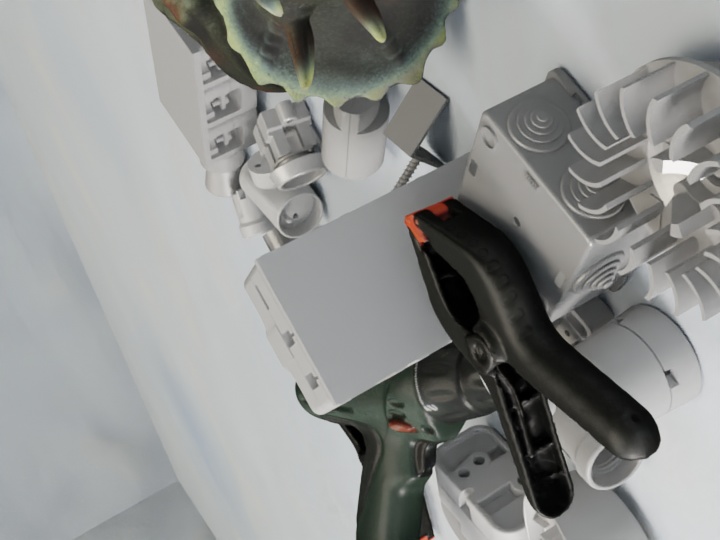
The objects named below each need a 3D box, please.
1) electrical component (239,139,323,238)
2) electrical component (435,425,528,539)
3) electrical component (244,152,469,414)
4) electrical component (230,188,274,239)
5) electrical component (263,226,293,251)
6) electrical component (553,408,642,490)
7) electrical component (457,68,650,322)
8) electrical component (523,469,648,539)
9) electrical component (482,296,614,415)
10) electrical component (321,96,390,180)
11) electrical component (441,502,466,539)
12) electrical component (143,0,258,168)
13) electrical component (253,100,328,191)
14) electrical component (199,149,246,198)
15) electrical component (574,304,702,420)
[{"bbox_3d":[-0.072,-0.077,0.909,0.077,0.043,0.079,47,160,45],"label":"electrical component"},{"bbox_3d":[0.100,0.169,0.788,0.095,0.054,0.059,45,155,43],"label":"electrical component"},{"bbox_3d":[0.021,0.007,0.613,0.089,0.150,0.062,61,161,5],"label":"electrical component"},{"bbox_3d":[-0.101,-0.058,1.033,0.040,0.040,0.046,7,118,68],"label":"electrical component"},{"bbox_3d":[-0.062,-0.022,0.965,0.076,0.047,0.066,62,162,2],"label":"electrical component"},{"bbox_3d":[0.134,0.097,0.617,0.046,0.040,0.040,47,157,52],"label":"electrical component"},{"bbox_3d":[0.094,-0.033,0.523,0.099,0.048,0.099,55,161,21],"label":"electrical component"},{"bbox_3d":[0.139,0.179,0.678,0.099,0.064,0.099,52,160,29],"label":"electrical component"},{"bbox_3d":[0.102,0.049,0.597,0.058,0.057,0.078,52,157,20],"label":"electrical component"},{"bbox_3d":[-0.003,-0.099,0.698,0.043,0.043,0.081,54,160,23],"label":"electrical component"},{"bbox_3d":[0.102,0.222,0.824,0.138,0.074,0.052,43,154,46],"label":"electrical component"},{"bbox_3d":[-0.129,-0.172,0.906,0.089,0.062,0.150,54,160,23],"label":"electrical component"},{"bbox_3d":[-0.054,-0.095,0.843,0.055,0.048,0.066,68,163,8],"label":"electrical component"},{"bbox_3d":[-0.132,-0.104,1.039,0.045,0.045,0.055,49,157,35],"label":"electrical component"},{"bbox_3d":[0.134,0.052,0.539,0.055,0.047,0.055,52,159,29],"label":"electrical component"}]
